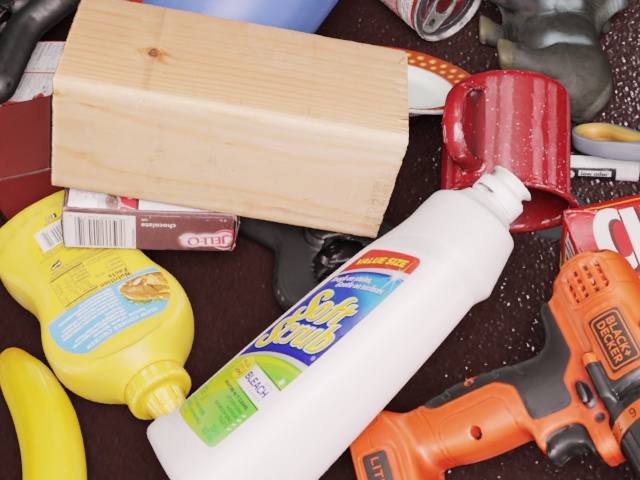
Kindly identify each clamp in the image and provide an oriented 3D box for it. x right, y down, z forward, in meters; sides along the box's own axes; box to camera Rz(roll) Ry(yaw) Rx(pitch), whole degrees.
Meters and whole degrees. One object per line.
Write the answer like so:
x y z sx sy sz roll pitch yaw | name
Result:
-0.005 0.001 0.717 0.164 0.036 0.210 -16 49 0 | clamp
-0.231 -0.173 0.838 0.120 0.039 0.171 32 75 38 | clamp

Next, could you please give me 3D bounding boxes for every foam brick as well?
-0.213 -0.059 0.787 0.051 0.053 0.078 -12 54 1 | foam brick

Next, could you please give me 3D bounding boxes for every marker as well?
0.158 -0.052 0.738 0.121 0.020 0.020 3 55 12 | marker

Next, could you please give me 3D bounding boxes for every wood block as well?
-0.055 -0.077 0.669 0.206 0.090 0.091 10 46 -5 | wood block

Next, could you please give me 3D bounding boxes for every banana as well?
-0.173 0.146 0.640 0.069 0.037 0.198 -7 53 5 | banana

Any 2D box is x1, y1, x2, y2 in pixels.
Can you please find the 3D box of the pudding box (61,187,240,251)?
-0.111 -0.037 0.710 0.113 0.039 0.090 3 46 -9 | pudding box

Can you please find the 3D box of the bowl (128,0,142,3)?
-0.127 -0.220 0.889 0.162 0.055 0.162 -5 53 6 | bowl

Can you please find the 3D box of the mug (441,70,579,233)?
0.112 -0.060 0.681 0.093 0.117 0.081 -11 67 39 | mug

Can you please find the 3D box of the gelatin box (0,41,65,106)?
-0.220 -0.124 0.851 0.089 0.030 0.073 3 54 13 | gelatin box

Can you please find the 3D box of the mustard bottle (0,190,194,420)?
-0.136 0.048 0.692 0.096 0.058 0.192 -29 54 -17 | mustard bottle

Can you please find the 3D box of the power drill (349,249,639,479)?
0.114 0.115 0.552 0.188 0.057 0.184 -32 44 17 | power drill

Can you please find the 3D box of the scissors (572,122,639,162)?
0.242 -0.054 0.669 0.096 0.016 0.202 -14 20 -24 | scissors

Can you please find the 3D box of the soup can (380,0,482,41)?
0.072 -0.212 0.839 0.068 0.068 0.102 -32 55 -14 | soup can

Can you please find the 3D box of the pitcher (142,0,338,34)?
-0.053 -0.202 0.780 0.243 0.144 0.149 -57 29 -3 | pitcher

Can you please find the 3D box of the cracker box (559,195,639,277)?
0.245 0.063 0.605 0.164 0.072 0.214 -12 52 1 | cracker box

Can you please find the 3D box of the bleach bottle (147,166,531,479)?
0.019 0.053 0.605 0.250 0.068 0.103 -45 25 -6 | bleach bottle
